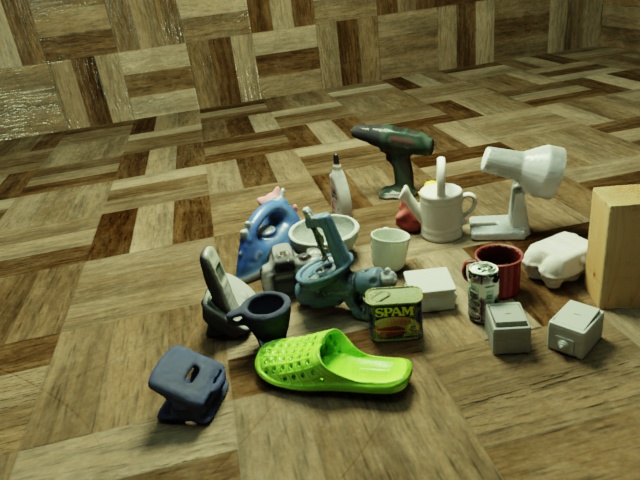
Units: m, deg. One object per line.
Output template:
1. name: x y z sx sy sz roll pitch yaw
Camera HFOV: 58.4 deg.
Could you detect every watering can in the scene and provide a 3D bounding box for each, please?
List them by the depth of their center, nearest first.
1. watering can: 0.276 -0.099 1.348 0.173 0.194 0.100 -10 26 -6

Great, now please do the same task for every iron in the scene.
1. iron: -0.131 -0.016 1.343 0.118 0.142 0.259 6 29 26

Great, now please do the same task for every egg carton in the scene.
1. egg carton: 0.489 0.039 1.154 0.150 0.069 0.107 -19 28 -22

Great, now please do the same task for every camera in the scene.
1. camera: -0.061 0.049 1.239 0.143 0.101 0.136 -10 26 -6

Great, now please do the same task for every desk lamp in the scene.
1. desk lamp: 0.447 -0.113 1.310 0.203 0.214 0.118 -2 27 11

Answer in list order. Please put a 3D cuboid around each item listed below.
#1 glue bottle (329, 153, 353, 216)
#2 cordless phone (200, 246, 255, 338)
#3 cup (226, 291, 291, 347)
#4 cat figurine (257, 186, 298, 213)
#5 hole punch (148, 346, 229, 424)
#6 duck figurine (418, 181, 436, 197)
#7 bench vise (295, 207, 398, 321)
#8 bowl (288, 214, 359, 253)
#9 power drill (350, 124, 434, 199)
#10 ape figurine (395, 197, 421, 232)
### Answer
1. glue bottle: 0.050 -0.149 1.531 0.037 0.173 0.078 -18 28 -21
2. cordless phone: -0.183 0.082 1.107 0.094 0.185 0.147 -6 26 3
3. cup: -0.105 0.157 1.038 0.118 0.095 0.091 -12 26 -9
4. cat figurine: -0.102 -0.079 1.491 0.127 0.118 0.067 17 35 40
5. hole punch: -0.208 0.229 0.921 0.101 0.091 0.109 -1 27 13
6. duck figurine: 0.298 -0.114 1.498 0.105 0.086 0.077 -17 28 -19
7. bench vise: 0.043 0.037 1.101 0.207 0.220 0.121 -3 26 9
8. bowl: 0.012 0.005 1.341 0.167 0.075 0.167 -6 26 3
9. power drill: 0.204 -0.222 1.602 0.229 0.209 0.076 1 27 17
10. ape figurine: 0.221 -0.071 1.422 0.078 0.092 0.076 -16 27 -16
